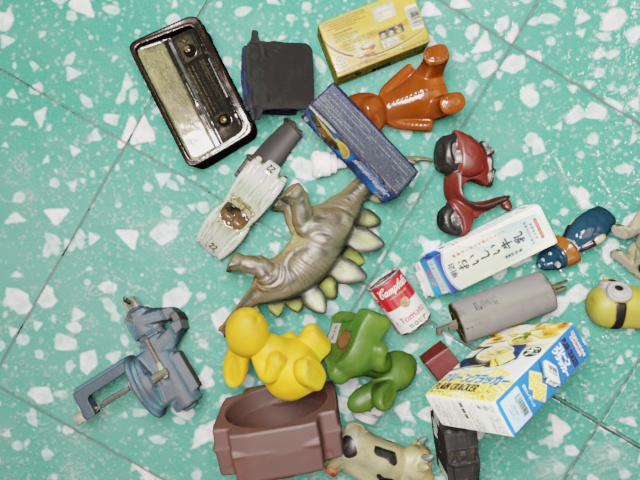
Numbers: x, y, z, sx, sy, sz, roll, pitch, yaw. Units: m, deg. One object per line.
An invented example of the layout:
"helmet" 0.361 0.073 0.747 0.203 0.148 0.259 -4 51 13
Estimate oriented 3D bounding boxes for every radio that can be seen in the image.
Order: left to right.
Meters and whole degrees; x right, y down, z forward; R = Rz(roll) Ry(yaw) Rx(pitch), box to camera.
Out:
"radio" -0.210 -0.249 0.918 0.131 0.073 0.229 -26 93 1

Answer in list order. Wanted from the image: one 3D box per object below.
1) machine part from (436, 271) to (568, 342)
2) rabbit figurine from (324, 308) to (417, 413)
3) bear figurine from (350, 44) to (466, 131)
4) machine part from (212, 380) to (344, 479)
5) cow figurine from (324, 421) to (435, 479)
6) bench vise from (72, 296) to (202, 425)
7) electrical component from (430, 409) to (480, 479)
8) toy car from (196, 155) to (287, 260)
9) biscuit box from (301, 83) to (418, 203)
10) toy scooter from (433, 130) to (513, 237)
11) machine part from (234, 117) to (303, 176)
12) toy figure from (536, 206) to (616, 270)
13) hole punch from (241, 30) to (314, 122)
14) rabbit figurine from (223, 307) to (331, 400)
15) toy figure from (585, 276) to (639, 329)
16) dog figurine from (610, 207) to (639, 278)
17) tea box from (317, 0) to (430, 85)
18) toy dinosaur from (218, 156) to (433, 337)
"machine part" 0.318 0.117 0.940 0.243 0.079 0.079 -19 93 1
"rabbit figurine" 0.100 0.212 0.914 0.170 0.121 0.159 31 56 -24
"bear figurine" 0.120 -0.231 0.898 0.196 0.132 0.120 -16 89 -6
"machine part" -0.065 0.307 0.884 0.202 0.201 0.087 -11 95 0
"cow figurine" 0.116 0.387 0.950 0.195 0.085 0.127 30 100 -6
"bench vise" -0.324 0.222 0.919 0.241 0.129 0.223 -32 94 -6
"electrical component" 0.234 0.349 0.933 0.058 0.115 0.134 -8 95 -2
"toy car" -0.135 -0.054 0.922 0.073 0.056 0.201 40 109 -2
"biscuit box" 0.064 -0.152 0.864 0.202 0.059 0.063 45 74 -8
"toy scooter" 0.269 -0.098 0.930 0.135 0.075 0.183 -2 90 -9
"machine part" -0.083 -0.150 0.944 0.084 0.039 0.139 36 94 6
"toy figure" 0.446 0.005 0.942 0.154 0.064 0.057 -41 102 1
"hole punch" -0.077 -0.266 0.898 0.116 0.092 0.142 -2 98 -18
"rabbit figurine" -0.088 0.174 0.871 0.162 0.122 0.173 -28 120 34
"toy figure" 0.562 0.122 0.942 0.180 0.082 0.089 13 92 -4
"dog figurine" 0.608 -0.034 0.936 0.190 0.121 0.172 -48 137 -20
"tea box" 0.089 -0.343 0.919 0.170 0.068 0.098 -19 93 1
"toy dinosaur" -0.002 -0.003 0.924 0.198 0.105 0.471 41 90 -10
